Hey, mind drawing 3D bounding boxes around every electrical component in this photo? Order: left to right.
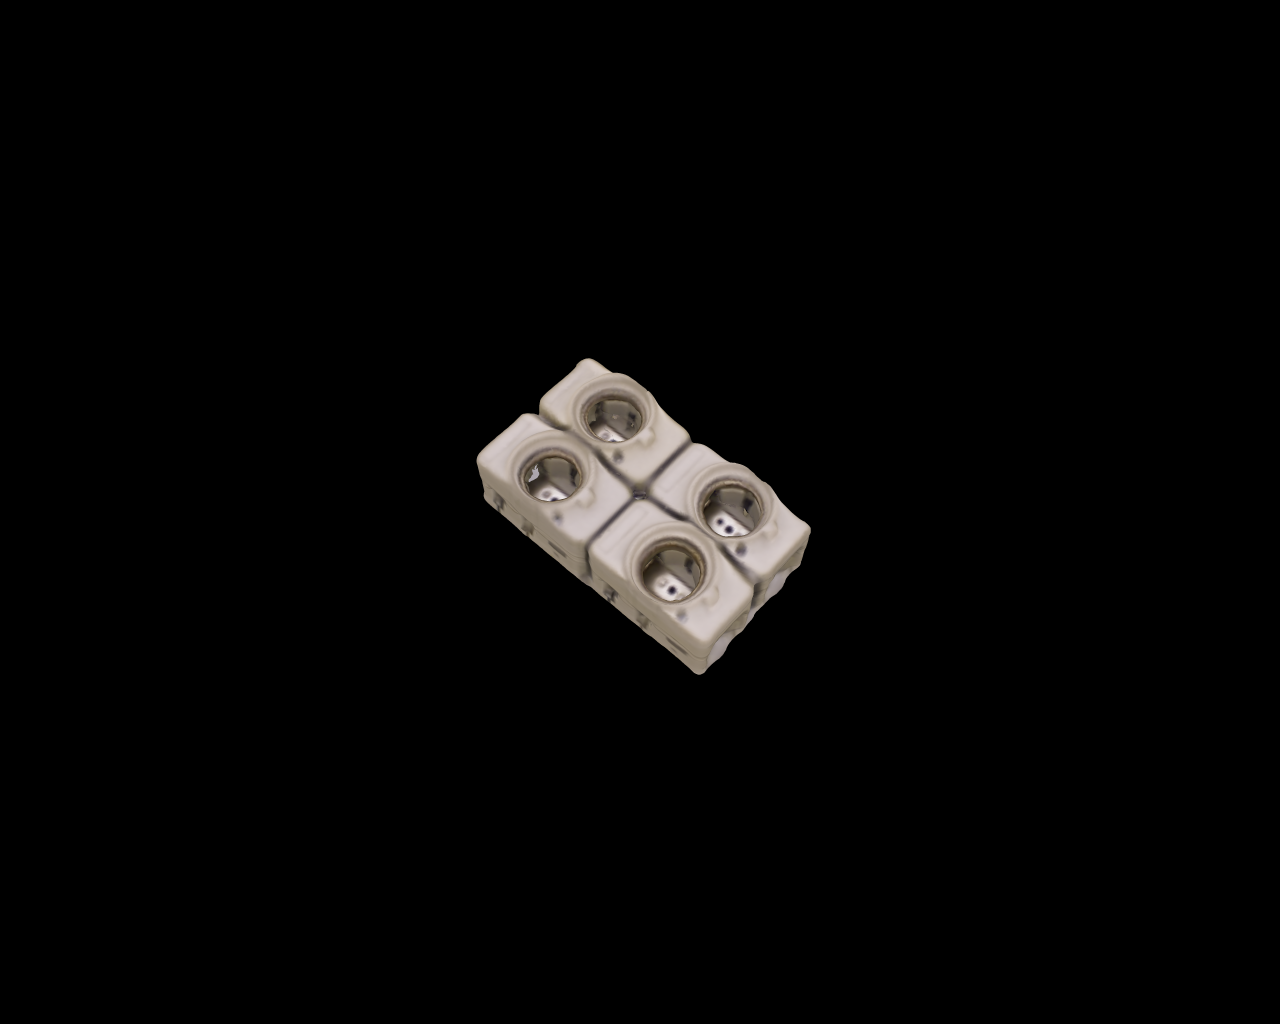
[{"bbox_3d":[0.001,-0.003,0.650,0.186,0.105,0.060,38,-21,18],"label":"electrical component"}]
